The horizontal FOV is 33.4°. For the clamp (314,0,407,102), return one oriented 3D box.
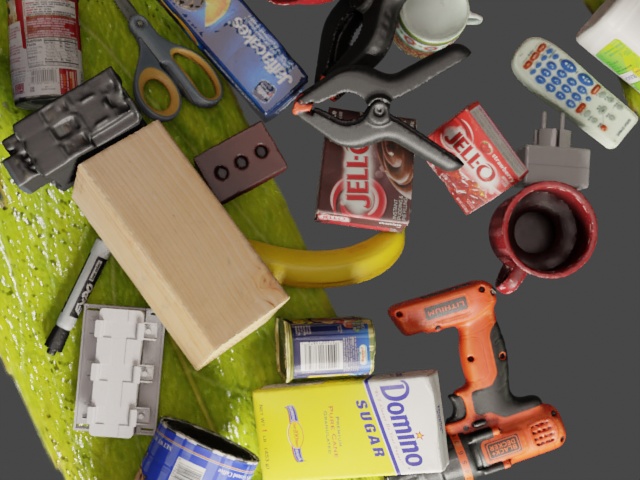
[{"bbox_3d":[0.058,-0.230,1.024,0.036,0.165,0.210,21,94,-37],"label":"clamp"}]

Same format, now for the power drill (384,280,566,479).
[{"bbox_3d":[0.130,0.144,1.049,0.184,0.057,0.187,-18,91,-3],"label":"power drill"}]

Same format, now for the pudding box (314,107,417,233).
[{"bbox_3d":[0.045,-0.068,1.045,0.090,0.039,0.113,7,71,-5],"label":"pudding box"}]

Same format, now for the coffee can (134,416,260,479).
[{"bbox_3d":[-0.131,0.250,0.998,0.103,0.103,0.140,24,86,-4],"label":"coffee can"}]

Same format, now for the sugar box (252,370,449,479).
[{"bbox_3d":[0.029,0.178,1.015,0.176,0.048,0.093,-8,89,18],"label":"sugar box"}]

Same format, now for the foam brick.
[{"bbox_3d":[-0.077,-0.074,1.040,0.078,0.051,0.053,-30,91,-6],"label":"foam brick"}]

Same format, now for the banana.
[{"bbox_3d":[0.001,0.016,1.054,0.197,0.037,0.069,-9,60,-8],"label":"banana"}]

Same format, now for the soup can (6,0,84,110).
[{"bbox_3d":[-0.261,-0.180,1.020,0.068,0.068,0.102,-4,88,-5],"label":"soup can"}]

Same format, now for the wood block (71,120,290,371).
[{"bbox_3d":[-0.132,0.006,0.992,0.090,0.090,0.206,-34,84,-24],"label":"wood block"}]

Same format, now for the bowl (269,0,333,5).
[{"bbox_3d":[0.010,-0.287,1.027,0.055,0.162,0.162,27,85,-43],"label":"bowl"}]

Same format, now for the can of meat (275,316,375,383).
[{"bbox_3d":[0.003,0.102,1.016,0.084,0.102,0.057,-2,89,-8],"label":"can of meat"}]

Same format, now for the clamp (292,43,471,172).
[{"bbox_3d":[0.062,-0.135,1.005,0.171,0.039,0.120,9,102,-4],"label":"clamp"}]

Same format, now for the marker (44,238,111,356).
[{"bbox_3d":[-0.235,0.056,1.037,0.020,0.020,0.121,26,86,-4],"label":"marker"}]

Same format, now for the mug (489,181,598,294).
[{"bbox_3d":[0.208,0.002,1.046,0.093,0.081,0.117,30,86,-3],"label":"mug"}]

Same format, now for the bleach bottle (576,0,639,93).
[{"bbox_3d":[0.375,-0.148,1.056,0.251,0.102,0.068,41,83,-2],"label":"bleach bottle"}]

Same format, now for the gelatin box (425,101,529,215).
[{"bbox_3d":[0.149,-0.080,1.050,0.089,0.073,0.030,54,40,-1],"label":"gelatin box"}]

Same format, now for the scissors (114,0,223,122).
[{"bbox_3d":[-0.183,-0.193,1.040,0.201,0.016,0.096,41,61,-3],"label":"scissors"}]
